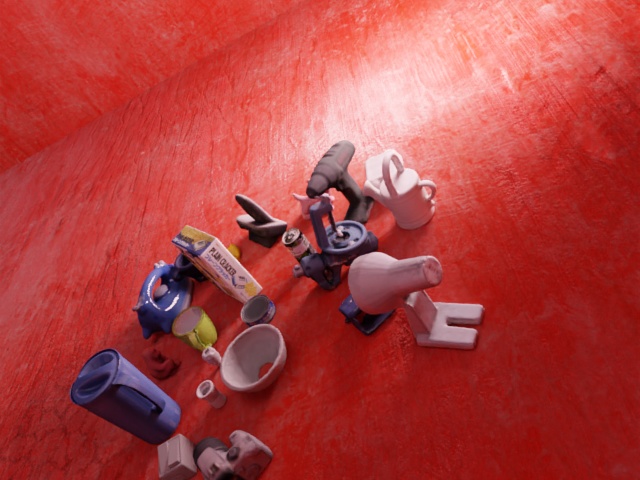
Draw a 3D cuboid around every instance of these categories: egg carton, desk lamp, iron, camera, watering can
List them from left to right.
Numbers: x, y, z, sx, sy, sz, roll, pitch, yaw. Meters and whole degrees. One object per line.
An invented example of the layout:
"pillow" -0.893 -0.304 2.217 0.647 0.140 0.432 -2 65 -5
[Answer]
"iron" -0.446 0.143 1.614 0.118 0.142 0.258 -17 42 23
"camera" -0.194 0.438 1.148 0.143 0.101 0.136 -49 39 -15
"egg carton" 0.174 -0.174 1.526 0.107 0.070 0.150 -22 40 18
"watering can" 0.185 -0.121 1.360 0.172 0.195 0.101 -22 40 18
"desk lamp" 0.184 0.108 1.108 0.202 0.214 0.118 -3 49 35

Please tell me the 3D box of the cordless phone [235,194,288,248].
"cordless phone" -0.191 -0.075 1.608 0.147 0.186 0.094 14 60 45

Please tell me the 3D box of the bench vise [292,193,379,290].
"bench vise" 0.019 0.008 1.332 0.207 0.220 0.121 -47 39 -13

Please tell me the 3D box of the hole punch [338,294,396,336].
"hole punch" 0.094 0.137 1.248 0.109 0.091 0.100 -43 38 -9

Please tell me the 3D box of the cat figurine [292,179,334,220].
"cat figurine" -0.015 -0.129 1.584 0.127 0.118 0.067 -18 41 22

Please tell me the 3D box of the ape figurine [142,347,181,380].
"ape figurine" -0.415 0.307 1.461 0.076 0.092 0.077 -41 38 -6

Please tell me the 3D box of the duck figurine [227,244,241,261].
"duck figurine" -0.285 0.043 1.639 0.105 0.086 0.077 -46 39 -12

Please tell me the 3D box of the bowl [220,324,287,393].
"bowl" -0.137 0.278 1.292 0.167 0.075 0.167 -21 41 19

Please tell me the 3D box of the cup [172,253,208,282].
"cup" -0.364 0.088 1.646 0.091 0.095 0.118 10 57 43

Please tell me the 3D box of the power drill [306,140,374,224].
"power drill" 0.055 -0.135 1.462 0.075 0.209 0.230 -6 47 33
